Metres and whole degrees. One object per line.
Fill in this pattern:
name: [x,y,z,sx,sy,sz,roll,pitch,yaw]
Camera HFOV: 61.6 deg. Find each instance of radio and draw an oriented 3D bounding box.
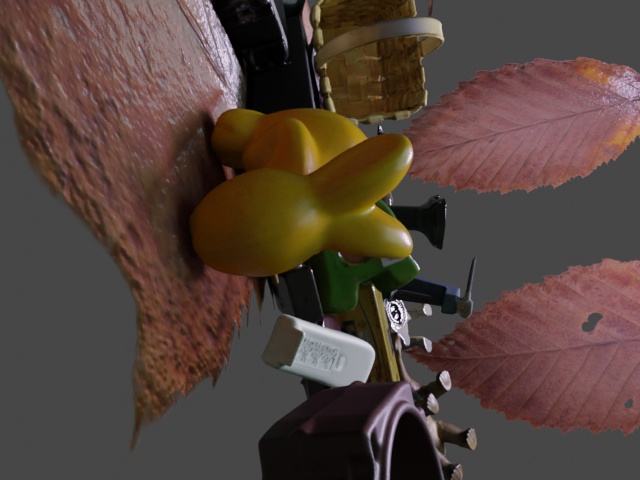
radio: [-0.036,-0.170,0.676,0.130,0.073,0.230,72,9,-45]

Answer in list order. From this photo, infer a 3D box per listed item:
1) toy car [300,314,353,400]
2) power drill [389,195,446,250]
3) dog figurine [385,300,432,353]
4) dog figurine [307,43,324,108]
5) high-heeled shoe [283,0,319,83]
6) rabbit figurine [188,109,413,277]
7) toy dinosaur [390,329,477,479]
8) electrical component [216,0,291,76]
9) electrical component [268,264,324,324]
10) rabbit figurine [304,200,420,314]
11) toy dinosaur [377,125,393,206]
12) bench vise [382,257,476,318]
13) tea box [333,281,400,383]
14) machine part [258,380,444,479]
toy car: [0.009,0.170,0.536,0.089,0.053,0.202,30,48,-60]
power drill: [0.075,-0.027,0.781,0.232,0.207,0.086,-49,136,-78]
dog figurine: [0.102,0.171,1.056,0.172,0.191,0.121,41,46,-28]
dog figurine: [-0.009,-0.283,0.996,0.219,0.109,0.191,-87,167,-49]
high-heeled shoe: [-0.064,-0.274,0.778,0.248,0.086,0.145,18,90,-63]
rabbit figurine: [-0.016,-0.022,0.377,0.173,0.163,0.121,-46,138,-61]
toy dinosaur: [0.186,0.373,1.012,0.105,0.199,0.470,-32,110,-39]
electrical component: [-0.076,-0.269,0.587,0.114,0.058,0.134,69,11,-63]
electrical component: [-0.031,0.047,0.488,0.078,0.045,0.102,30,-44,59]
rabbit figurine: [-0.001,-0.002,0.587,0.159,0.121,0.170,64,-20,-7]
toy dinosaur: [0.086,-0.014,0.989,0.404,0.131,0.192,89,-13,-65]
bench vise: [0.098,0.065,0.773,0.223,0.241,0.128,-15,114,-69]
tea box: [0.039,0.135,0.656,0.068,0.098,0.169,-49,129,-76]
machine part: [0.037,0.214,0.386,0.201,0.087,0.201,1,77,-68]
